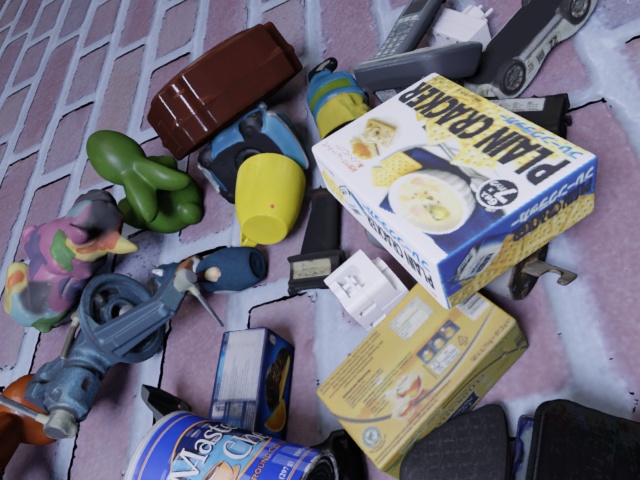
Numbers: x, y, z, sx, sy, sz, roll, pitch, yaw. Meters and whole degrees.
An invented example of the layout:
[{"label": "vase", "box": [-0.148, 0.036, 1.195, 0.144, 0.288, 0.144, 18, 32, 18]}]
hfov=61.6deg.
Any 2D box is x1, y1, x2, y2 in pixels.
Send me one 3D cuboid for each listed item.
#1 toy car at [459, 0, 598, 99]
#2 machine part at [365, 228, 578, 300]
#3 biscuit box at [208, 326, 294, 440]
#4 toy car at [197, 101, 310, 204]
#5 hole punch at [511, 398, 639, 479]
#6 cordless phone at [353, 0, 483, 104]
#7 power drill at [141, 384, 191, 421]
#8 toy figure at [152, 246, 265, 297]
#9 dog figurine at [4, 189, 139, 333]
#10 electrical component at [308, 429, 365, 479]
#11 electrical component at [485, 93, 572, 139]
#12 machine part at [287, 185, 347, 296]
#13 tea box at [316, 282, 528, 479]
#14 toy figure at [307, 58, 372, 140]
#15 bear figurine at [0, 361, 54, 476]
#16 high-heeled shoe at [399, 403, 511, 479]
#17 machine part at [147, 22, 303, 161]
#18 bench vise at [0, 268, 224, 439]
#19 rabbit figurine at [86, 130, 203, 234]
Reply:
[{"label": "toy car", "box": [0.246, -0.237, 0.642, 0.201, 0.056, 0.074, -48, 42, -2]}, {"label": "machine part", "box": [0.133, -0.003, 0.541, 0.244, 0.079, 0.079, 21, 73, 39]}, {"label": "biscuit box", "box": [-0.074, 0.193, 0.541, 0.059, 0.062, 0.203, -11, 56, 24]}, {"label": "toy car", "box": [-0.085, -0.123, 0.744, 0.162, 0.109, 0.103, -22, 26, 31]}, {"label": "hole punch", "box": [0.194, 0.185, 0.386, 0.116, 0.092, 0.142, 16, 63, 8]}, {"label": "cordless phone", "box": [0.137, -0.247, 0.646, 0.147, 0.088, 0.184, 11, 70, 53]}, {"label": "power drill", "box": [-0.208, 0.262, 0.566, 0.232, 0.085, 0.207, 18, 66, 38]}, {"label": "toy figure", "box": [-0.146, 0.043, 0.684, 0.155, 0.064, 0.058, -11, 65, 23]}, {"label": "dog figurine", "box": [-0.338, 0.031, 0.735, 0.219, 0.108, 0.191, -9, 65, 46]}, {"label": "electrical component", "box": [0.008, 0.236, 0.474, 0.075, 0.047, 0.119, -24, 51, 15]}, {"label": "electrical component", "box": [0.196, -0.087, 0.572, 0.115, 0.058, 0.134, 8, 65, 36]}, {"label": "machine part", "box": [-0.001, -0.002, 0.646, 0.084, 0.039, 0.139, -16, 55, 32]}, {"label": "tea box", "box": [0.092, 0.118, 0.489, 0.169, 0.068, 0.098, -45, 48, -1]}, {"label": "toy figure", "box": [0.030, -0.156, 0.701, 0.089, 0.082, 0.180, -43, 53, 25]}, {"label": "bear figurine", "box": [-0.373, 0.253, 0.653, 0.120, 0.132, 0.196, -44, 1, 26]}, {"label": "high-heeled shoe", "box": [0.094, 0.255, 0.415, 0.086, 0.145, 0.249, 12, 40, 45]}, {"label": "machine part", "box": [-0.139, -0.207, 0.756, 0.201, 0.087, 0.201, -39, 13, -19]}, {"label": "bench vise", "box": [-0.240, 0.112, 0.634, 0.241, 0.128, 0.224, -31, 19, 23]}, {"label": "rabbit figurine", "box": [-0.254, -0.078, 0.756, 0.121, 0.170, 0.159, -50, 48, -7]}]
